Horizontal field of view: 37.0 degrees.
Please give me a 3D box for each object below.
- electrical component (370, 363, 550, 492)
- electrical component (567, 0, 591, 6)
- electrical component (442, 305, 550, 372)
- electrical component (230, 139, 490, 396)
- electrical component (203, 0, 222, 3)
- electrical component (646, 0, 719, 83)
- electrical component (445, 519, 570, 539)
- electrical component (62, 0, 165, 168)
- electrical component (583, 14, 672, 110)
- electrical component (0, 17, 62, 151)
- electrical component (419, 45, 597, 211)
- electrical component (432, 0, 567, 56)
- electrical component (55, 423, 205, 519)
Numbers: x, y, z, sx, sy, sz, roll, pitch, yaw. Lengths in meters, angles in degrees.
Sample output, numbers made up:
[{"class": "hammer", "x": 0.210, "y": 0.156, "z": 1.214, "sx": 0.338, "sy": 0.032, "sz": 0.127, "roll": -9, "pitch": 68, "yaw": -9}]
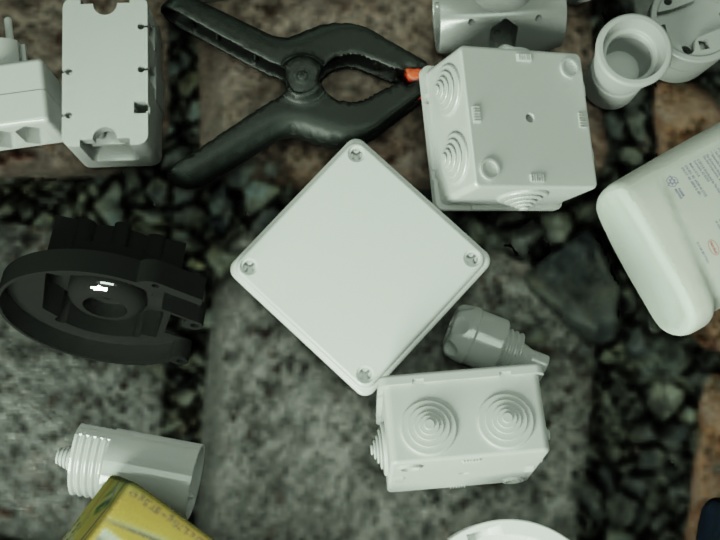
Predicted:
[{"class": "electrical component", "x": 0.055, "y": 0.090, "z": 0.597, "sx": 0.100, "sy": 0.099, "sz": 0.048, "roll": -5, "pitch": 68, "yaw": -2}, {"class": "electrical component", "x": 0.171, "y": -0.244, "z": 0.660, "sx": 0.150, "sy": 0.062, "sz": 0.089, "roll": -38, "pitch": 102, "yaw": -6}, {"class": "electrical component", "x": 0.082, "y": 0.045, "z": 0.636, "sx": 0.061, "sy": 0.035, "sz": 0.035, "roll": 21, "pitch": 81, "yaw": 0}, {"class": "electrical component", "x": 0.000, "y": 0.000, "z": 0.631, "sx": 0.109, "sy": 0.056, "sz": 0.108, "roll": 42, "pitch": 83, "yaw": 5}, {"class": "electrical component", "x": -0.011, "y": -0.220, "z": 0.640, "sx": 0.186, "sy": 0.105, "sz": 0.060, "roll": -7, "pitch": 81, "yaw": -2}, {"class": "electrical component", "x": 0.200, "y": -0.146, "z": 0.661, "sx": 0.055, "sy": 0.047, "sz": 0.055, "roll": 0, "pitch": 81, "yaw": -1}, {"class": "electrical component", "x": 0.080, "y": 0.192, "z": 0.600, "sx": 0.108, "sy": 0.060, "sz": 0.108, "roll": 0, "pitch": 81, "yaw": -1}, {"class": "electrical component", "x": -0.147, "y": -0.110, "z": 0.646, "sx": 0.050, "sy": 0.055, "sz": 0.089, "roll": -2, "pitch": 81, "yaw": -1}, {"class": "electrical component", "x": 0.157, "y": -0.121, "z": 0.647, "sx": 0.044, "sy": 0.065, "sz": 0.044, "roll": 0, "pitch": 81, "yaw": 0}, {"class": "electrical component", "x": -0.219, "y": -0.115, "z": 0.650, "sx": 0.066, "sy": 0.047, "sz": 0.076, "roll": -8, "pitch": 81, "yaw": -2}, {"class": "electrical component", "x": 0.088, "y": -0.083, "z": 0.634, "sx": 0.100, "sy": 0.048, "sz": 0.099, "roll": -1, "pitch": 80, "yaw": -24}, {"class": "electrical component", "x": 0.085, "y": -0.166, "z": 0.647, "sx": 0.077, "sy": 0.079, "sz": 0.043, "roll": -4, "pitch": 60, "yaw": -1}, {"class": "electrical component", "x": -0.134, "y": 0.114, "z": 0.617, "sx": 0.081, "sy": 0.043, "sz": 0.043, "roll": 10, "pitch": 81, "yaw": 1}]
